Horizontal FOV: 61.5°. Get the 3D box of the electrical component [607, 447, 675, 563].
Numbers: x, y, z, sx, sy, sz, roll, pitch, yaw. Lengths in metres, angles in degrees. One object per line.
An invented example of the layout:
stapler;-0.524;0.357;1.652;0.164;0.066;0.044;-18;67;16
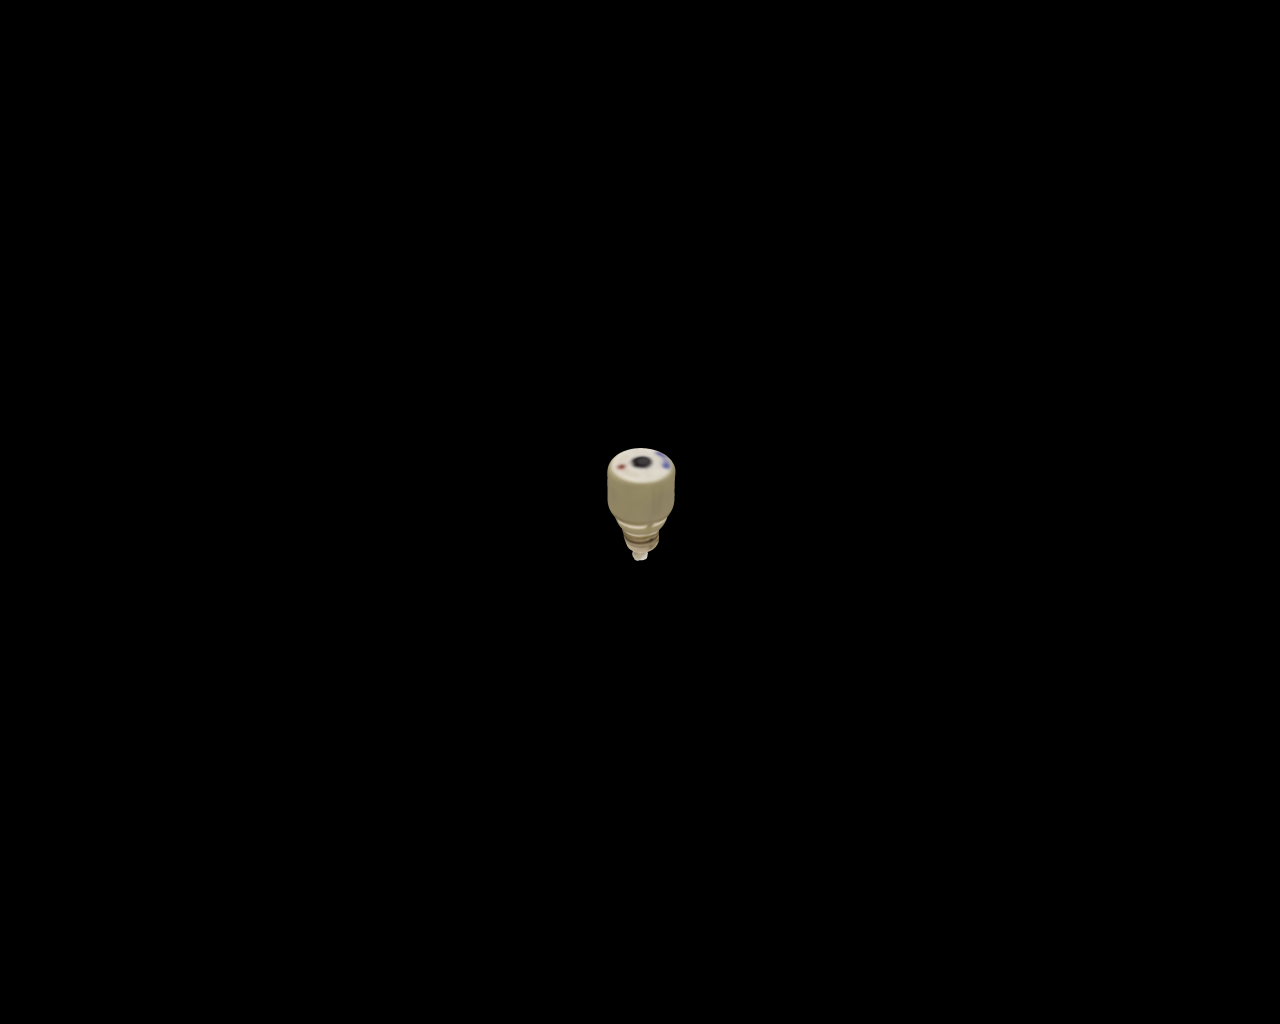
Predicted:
electrical component;0.001;-0.003;0.650;0.040;0.078;0.040;0;38;0
